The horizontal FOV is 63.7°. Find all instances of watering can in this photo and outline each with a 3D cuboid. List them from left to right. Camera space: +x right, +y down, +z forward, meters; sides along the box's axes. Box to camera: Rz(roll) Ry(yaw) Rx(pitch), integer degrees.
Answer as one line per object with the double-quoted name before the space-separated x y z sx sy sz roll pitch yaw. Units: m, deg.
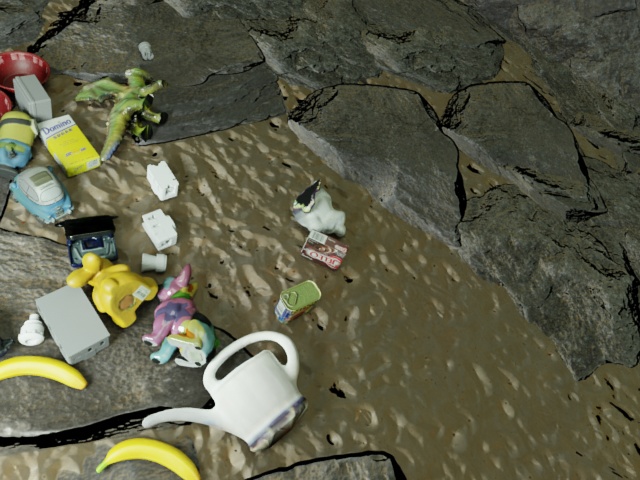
"watering can" -0.174 0.347 1.093 0.352 0.102 0.226 -35 73 -24

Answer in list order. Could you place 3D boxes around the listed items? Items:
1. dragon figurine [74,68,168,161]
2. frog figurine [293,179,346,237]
"dragon figurine" -0.590 -0.386 1.487 0.243 0.119 0.420 17 47 12
"frog figurine" 0.004 -0.074 1.479 0.157 0.121 0.141 45 33 -33
